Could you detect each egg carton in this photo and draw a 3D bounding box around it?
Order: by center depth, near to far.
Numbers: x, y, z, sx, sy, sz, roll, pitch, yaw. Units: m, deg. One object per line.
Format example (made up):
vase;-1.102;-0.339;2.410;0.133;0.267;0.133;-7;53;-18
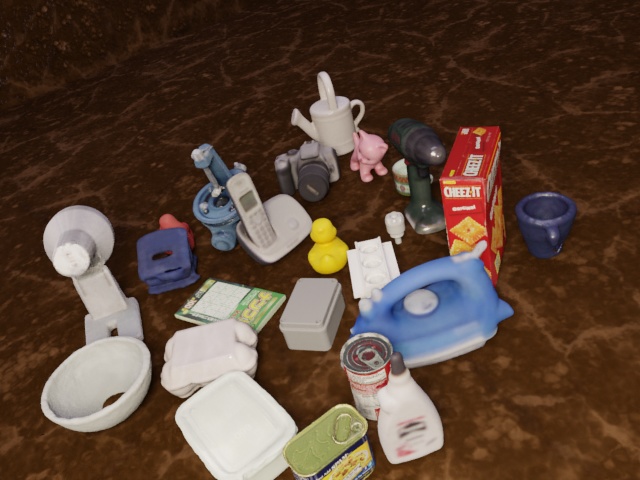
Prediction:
egg carton;-0.168;0.181;0.883;0.150;0.069;0.107;-15;35;1

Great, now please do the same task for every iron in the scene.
iron;0.139;0.094;0.822;0.258;0.142;0.118;-20;35;-6

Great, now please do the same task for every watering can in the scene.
watering can;0.020;-0.307;1.382;0.173;0.194;0.100;-31;37;-21

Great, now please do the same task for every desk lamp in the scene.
desk lamp;-0.402;0.063;1.012;0.118;0.214;0.202;-23;35;-11

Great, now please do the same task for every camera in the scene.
camera;-0.031;-0.149;1.264;0.143;0.101;0.136;-10;35;8

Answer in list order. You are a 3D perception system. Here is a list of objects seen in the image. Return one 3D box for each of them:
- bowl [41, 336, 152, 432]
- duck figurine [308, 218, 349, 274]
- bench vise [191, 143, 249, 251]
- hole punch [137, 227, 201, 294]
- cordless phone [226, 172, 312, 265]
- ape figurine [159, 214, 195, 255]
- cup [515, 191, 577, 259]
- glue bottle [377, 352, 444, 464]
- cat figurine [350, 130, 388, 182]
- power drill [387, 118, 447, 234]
bowl;-0.326;0.230;0.872;0.167;0.075;0.167;-10;35;8
duck figurine;0.010;0.004;1.048;0.077;0.086;0.104;-11;35;7
bench vise;-0.209;-0.115;1.180;0.121;0.220;0.207;-15;35;1
hole punch;-0.296;0.038;1.113;0.108;0.091;0.101;-16;35;0
cordless phone;-0.100;-0.060;1.092;0.093;0.185;0.148;17;46;38
ape figurine;-0.304;-0.016;1.191;0.078;0.092;0.075;-34;39;-24
cup;0.365;-0.010;0.920;0.091;0.095;0.118;-7;36;12
glue bottle;0.099;0.193;0.671;0.078;0.173;0.037;-20;35;-6
cat figurine;0.105;-0.198;1.265;0.067;0.118;0.127;-23;35;-11
power drill;0.187;-0.121;1.045;0.075;0.209;0.229;-18;35;-3
